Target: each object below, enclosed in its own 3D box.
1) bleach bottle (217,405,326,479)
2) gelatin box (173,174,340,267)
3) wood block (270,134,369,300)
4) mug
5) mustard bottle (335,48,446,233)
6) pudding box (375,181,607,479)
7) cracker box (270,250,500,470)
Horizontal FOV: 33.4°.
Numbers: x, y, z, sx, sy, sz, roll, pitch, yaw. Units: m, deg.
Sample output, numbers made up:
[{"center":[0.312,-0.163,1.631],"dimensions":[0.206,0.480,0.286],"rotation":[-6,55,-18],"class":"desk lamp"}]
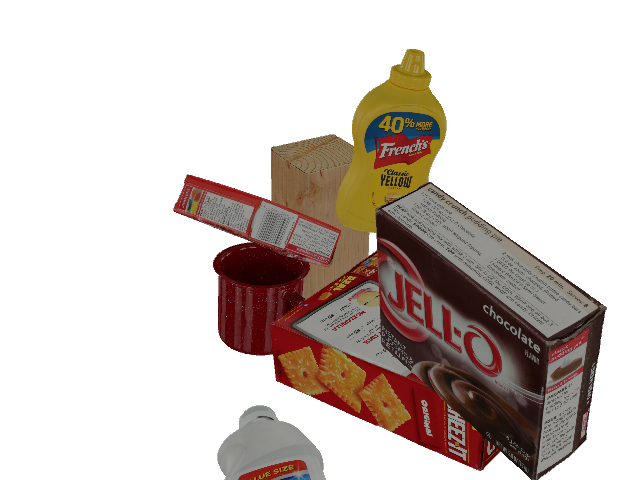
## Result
[{"center":[-0.037,0.204,0.723],"dimensions":[0.102,0.068,0.251],"rotation":[-7,32,-6],"class":"bleach bottle"},{"center":[-0.041,-0.012,0.710],"dimensions":[0.073,0.030,0.089],"rotation":[20,-1,39],"class":"gelatin box"},{"center":[-0.001,-0.010,1.276],"dimensions":[0.090,0.206,0.090],"rotation":[-15,30,-27],"class":"wood block"},{"center":[-0.050,0.062,1.033],"dimensions":[0.117,0.081,0.093],"rotation":[26,34,37],"class":"mug"},{"center":[0.078,-0.102,1.093],"dimensions":[0.096,0.192,0.058],"rotation":[4,27,-13],"class":"mustard bottle"},{"center":[0.072,0.039,0.483],"dimensions":[0.039,0.090,0.114],"rotation":[-30,47,-25],"class":"pudding box"},{"center":[0.090,0.093,0.911],"dimensions":[0.214,0.072,0.163],"rotation":[19,36,36],"class":"cracker box"}]
